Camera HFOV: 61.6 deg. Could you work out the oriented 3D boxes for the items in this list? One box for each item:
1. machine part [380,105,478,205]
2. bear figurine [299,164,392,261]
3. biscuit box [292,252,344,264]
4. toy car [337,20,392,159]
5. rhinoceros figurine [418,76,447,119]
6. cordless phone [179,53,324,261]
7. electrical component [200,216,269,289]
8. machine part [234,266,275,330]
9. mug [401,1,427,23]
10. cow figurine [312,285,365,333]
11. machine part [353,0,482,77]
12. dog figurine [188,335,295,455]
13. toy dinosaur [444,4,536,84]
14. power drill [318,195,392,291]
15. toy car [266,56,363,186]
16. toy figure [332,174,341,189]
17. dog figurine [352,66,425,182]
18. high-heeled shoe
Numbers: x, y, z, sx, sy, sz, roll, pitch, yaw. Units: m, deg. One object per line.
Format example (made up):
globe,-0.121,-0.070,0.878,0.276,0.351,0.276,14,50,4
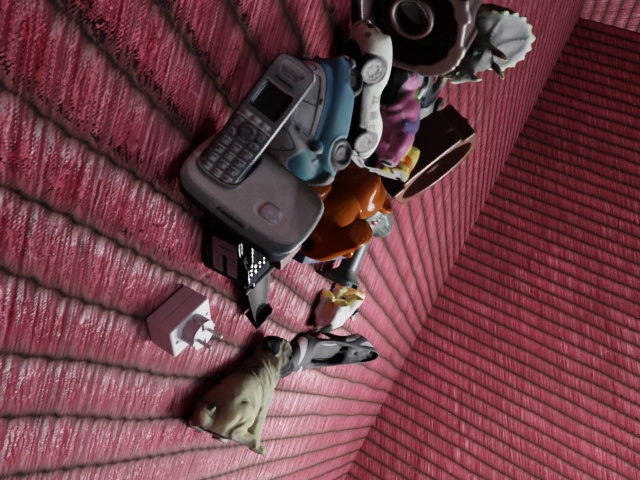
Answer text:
machine part,0.210,-0.167,1.077,0.201,0.087,0.201,-37,167,13
bear figurine,0.044,-0.054,0.768,0.196,0.120,0.132,-38,178,-36
biscuit box,-0.002,-0.003,0.898,0.202,0.059,0.062,-3,116,-67
toy car,0.060,-0.208,0.769,0.056,0.074,0.201,-19,140,-19
rhinoceros figurine,0.181,-0.273,1.022,0.112,0.073,0.190,-53,161,-1
cordless phone,-0.042,-0.086,0.561,0.184,0.146,0.089,-53,180,5
electrical component,-0.104,0.022,0.665,0.048,0.075,0.119,-45,155,-44
machine part,-0.093,0.069,0.796,0.084,0.039,0.138,-52,155,-43
mug,0.146,-0.352,0.796,0.080,0.110,0.107,73,33,-53
cow figurine,0.044,0.153,1.176,0.167,0.068,0.098,-8,127,-62
machine part,0.126,-0.303,0.709,0.056,0.180,0.179,-58,159,-26
dog figurine,-0.118,0.224,0.860,0.172,0.121,0.190,80,27,-62
toy dinosaur,0.349,-0.414,1.080,0.405,0.192,0.131,-36,148,-49
power drill,0.072,-0.009,1.063,0.207,0.086,0.232,-70,159,-5
toy car,-0.020,-0.149,0.634,0.103,0.109,0.161,11,95,-51
toy figure,0.031,-0.077,0.895,0.058,0.064,0.154,-32,176,38
dog figurine,0.132,-0.223,0.902,0.219,0.109,0.191,-67,157,1
high-heeled shoe,0.025,0.252,1.137,0.249,0.145,0.086,-24,135,-62
